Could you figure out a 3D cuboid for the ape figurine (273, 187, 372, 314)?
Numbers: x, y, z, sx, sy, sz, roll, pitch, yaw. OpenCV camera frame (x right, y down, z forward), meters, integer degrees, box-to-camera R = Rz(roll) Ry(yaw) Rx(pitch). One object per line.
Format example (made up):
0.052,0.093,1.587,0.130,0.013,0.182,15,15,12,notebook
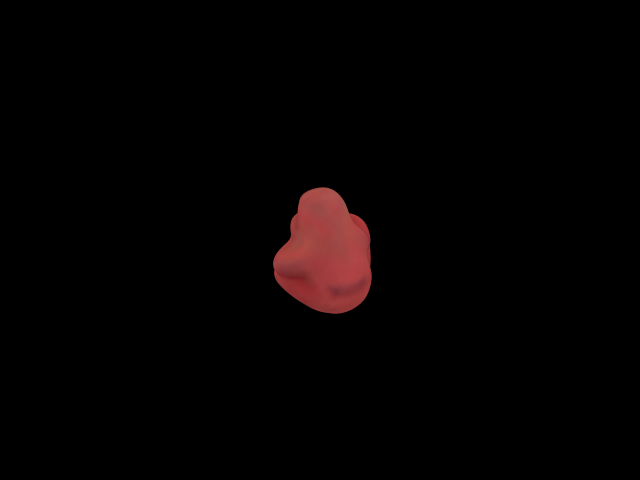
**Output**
0.004,0.001,0.400,0.078,0.092,0.076,-15,46,-15,ape figurine
